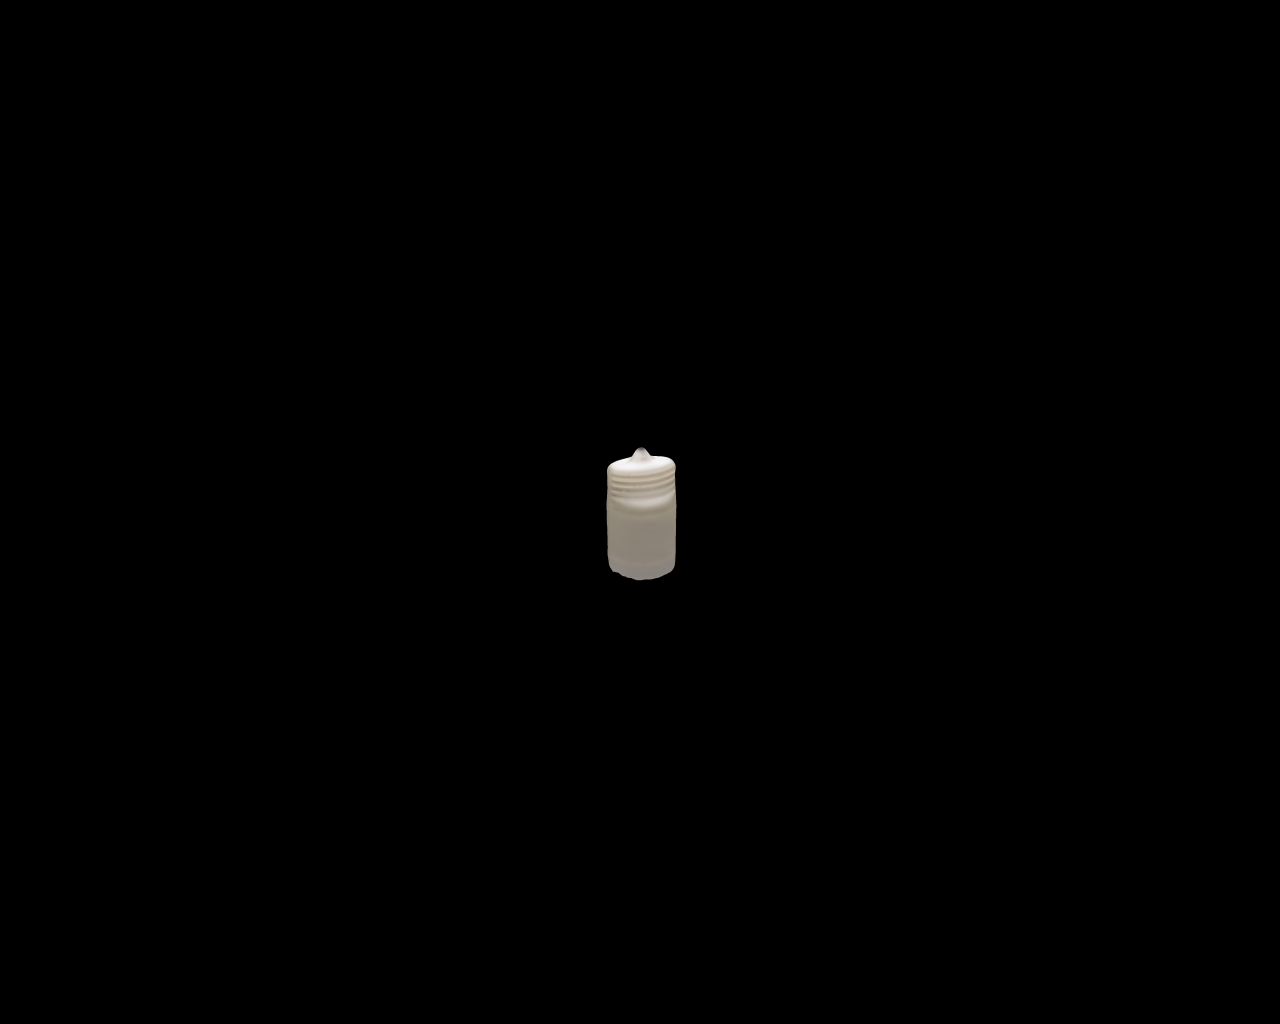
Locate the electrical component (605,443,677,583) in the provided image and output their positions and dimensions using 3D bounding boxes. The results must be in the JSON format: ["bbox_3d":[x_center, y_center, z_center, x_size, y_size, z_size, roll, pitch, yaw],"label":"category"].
[{"bbox_3d":[0.001,-0.003,0.650,0.043,0.080,0.043,0,25,0],"label":"electrical component"}]
